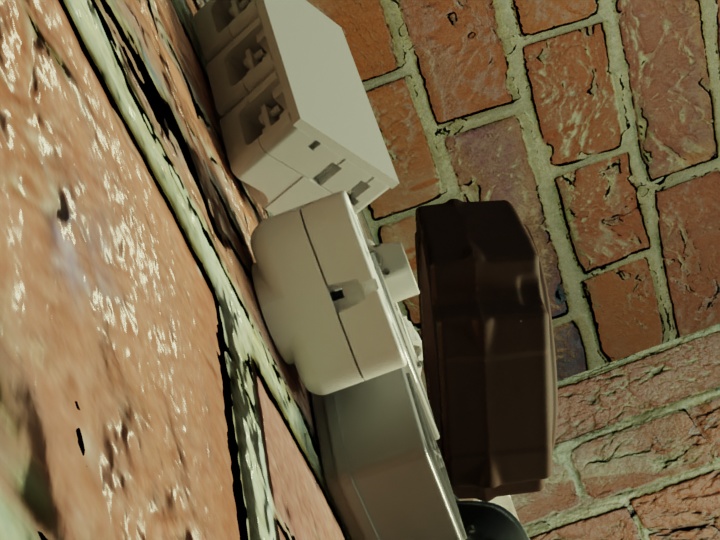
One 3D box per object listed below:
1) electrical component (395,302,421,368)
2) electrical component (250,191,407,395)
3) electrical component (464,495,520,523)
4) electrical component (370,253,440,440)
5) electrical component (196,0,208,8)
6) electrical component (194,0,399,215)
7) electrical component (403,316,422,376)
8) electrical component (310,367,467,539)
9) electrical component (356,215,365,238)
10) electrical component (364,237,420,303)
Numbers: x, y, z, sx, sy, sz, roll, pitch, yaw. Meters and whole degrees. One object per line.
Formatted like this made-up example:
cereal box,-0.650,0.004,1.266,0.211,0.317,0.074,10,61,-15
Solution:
electrical component,0.014,0.061,0.907,0.089,0.056,0.050,63,8,-71
electrical component,-0.019,0.013,0.564,0.053,0.059,0.095,-90,160,-82
electrical component,0.091,0.221,0.929,0.061,0.089,0.150,-95,165,-80
electrical component,0.007,0.062,0.758,0.108,0.056,0.108,-106,175,-53
electrical component,-0.076,-0.221,0.759,0.061,0.096,0.061,67,3,-47
electrical component,-0.045,-0.106,0.666,0.089,0.062,0.150,28,33,-44
electrical component,0.027,0.074,1.018,0.057,0.058,0.078,-114,-153,-61
electrical component,0.017,0.113,0.608,0.108,0.056,0.108,-105,175,-59
electrical component,-0.022,-0.030,0.951,0.055,0.047,0.055,-20,90,-87
electrical component,0.000,0.000,0.856,0.079,0.077,0.044,-107,176,-48
